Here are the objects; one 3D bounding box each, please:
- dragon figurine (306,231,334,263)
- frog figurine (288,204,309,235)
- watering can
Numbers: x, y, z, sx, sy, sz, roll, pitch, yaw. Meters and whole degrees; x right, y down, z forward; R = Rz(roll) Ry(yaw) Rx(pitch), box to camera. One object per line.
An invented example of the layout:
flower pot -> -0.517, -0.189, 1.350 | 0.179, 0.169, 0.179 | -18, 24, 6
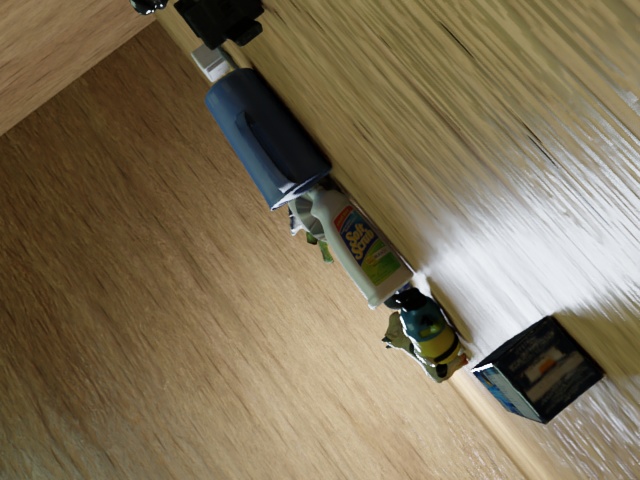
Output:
dragon figurine -> 0.003, -0.086, 1.488 | 0.415, 0.123, 0.237 | 49, 160, 22
frog figurine -> 0.004, -0.067, 1.329 | 0.125, 0.159, 0.135 | -74, -11, -63
watering can -> 0.012, -0.048, 1.138 | 0.343, 0.104, 0.226 | 55, 177, -19
